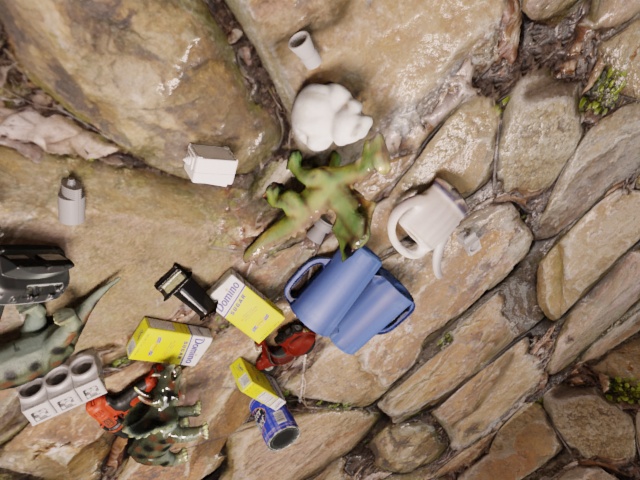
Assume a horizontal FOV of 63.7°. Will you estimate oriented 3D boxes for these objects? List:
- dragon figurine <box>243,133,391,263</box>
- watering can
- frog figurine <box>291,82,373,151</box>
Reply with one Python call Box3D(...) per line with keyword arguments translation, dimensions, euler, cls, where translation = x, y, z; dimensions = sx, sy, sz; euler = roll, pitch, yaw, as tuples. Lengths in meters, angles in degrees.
Box3D(translation=(0.003, -0.054, 1.068), dimensions=(0.121, 0.247, 0.407), euler=(20, 108, -47), cls="dragon figurine")
Box3D(translation=(0.310, -0.030, 1.386), dimensions=(0.224, 0.106, 0.343), euler=(-47, 134, 5), cls="watering can")
Box3D(translation=(0.019, -0.230, 0.994), dimensions=(0.122, 0.162, 0.136), euler=(20, 111, -40), cls="frog figurine")
